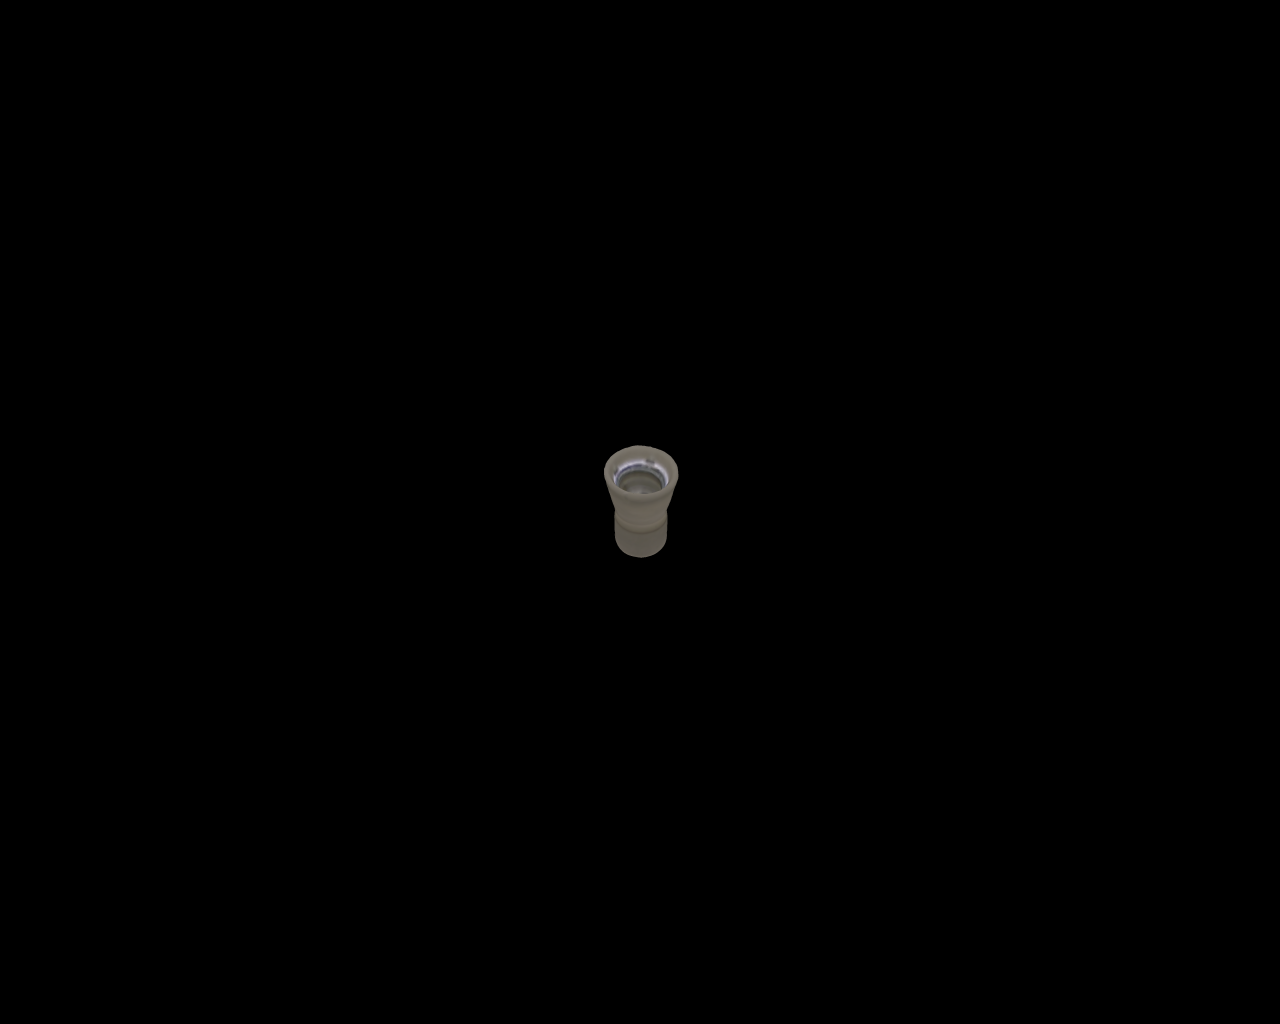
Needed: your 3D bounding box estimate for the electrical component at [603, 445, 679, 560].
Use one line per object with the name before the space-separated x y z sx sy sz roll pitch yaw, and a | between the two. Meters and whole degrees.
electrical component | 0.001 -0.003 0.650 0.044 0.044 0.065 0 -44 0
